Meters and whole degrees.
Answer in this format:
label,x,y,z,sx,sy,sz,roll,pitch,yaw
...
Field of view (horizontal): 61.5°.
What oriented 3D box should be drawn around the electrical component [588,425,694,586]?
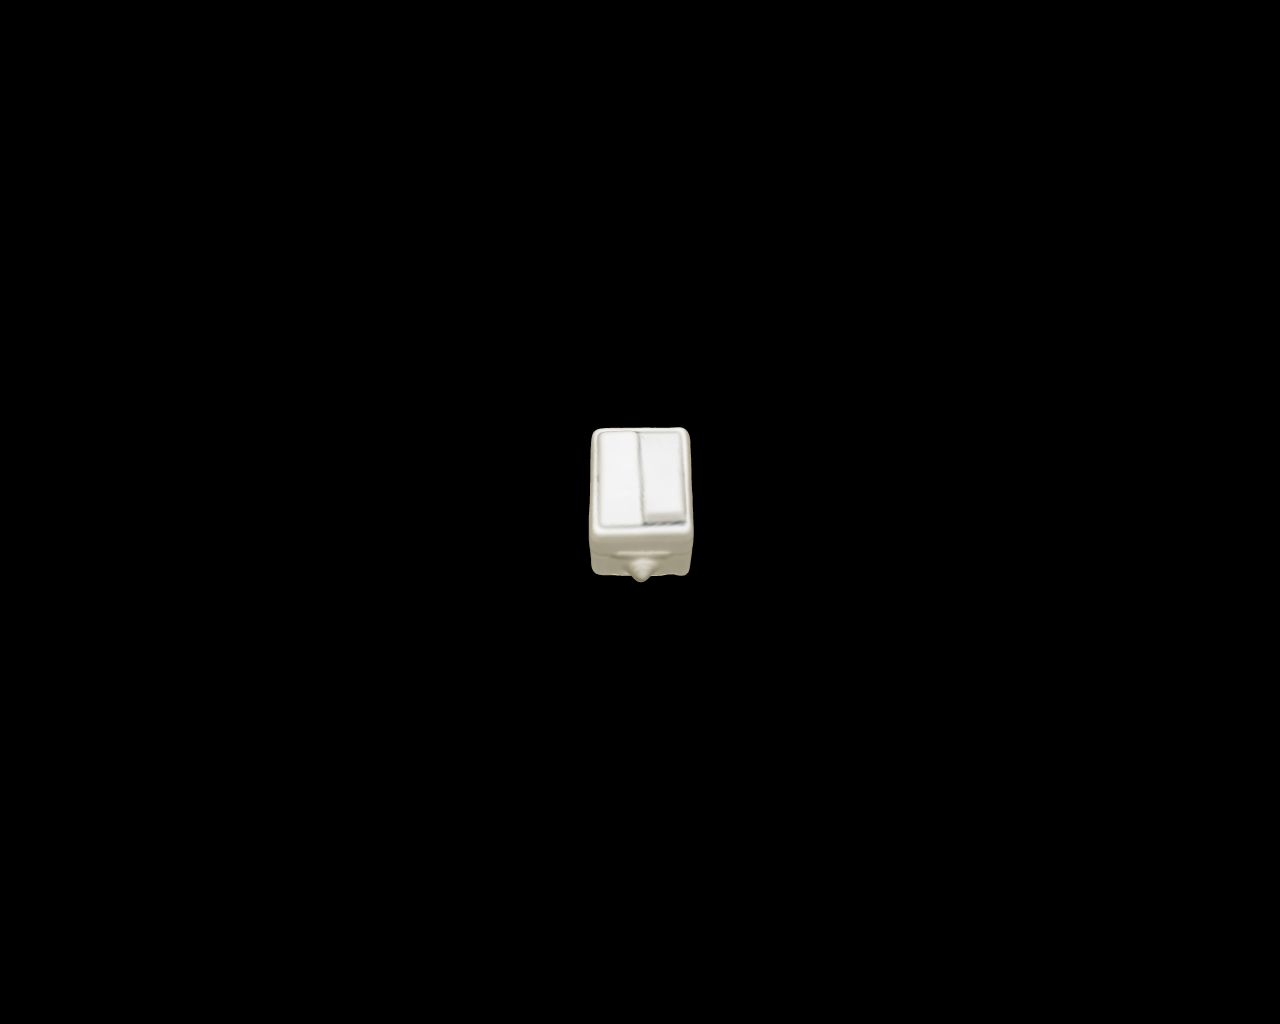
label,x,y,z,sx,sy,sz,roll,pitch,yaw
electrical component,0.001,-0.003,0.650,0.062,0.096,0.061,0,-32,0
